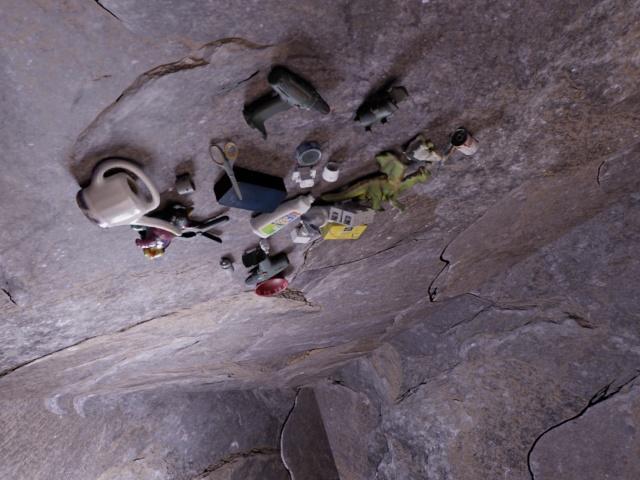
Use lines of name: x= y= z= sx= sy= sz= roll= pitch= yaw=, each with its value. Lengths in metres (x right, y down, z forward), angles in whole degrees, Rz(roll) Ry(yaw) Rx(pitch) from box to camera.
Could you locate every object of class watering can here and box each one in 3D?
watering can: x=-0.589 y=-0.096 z=1.581 sx=0.224 sy=0.340 sz=0.106 roll=-23 pitch=42 yaw=2

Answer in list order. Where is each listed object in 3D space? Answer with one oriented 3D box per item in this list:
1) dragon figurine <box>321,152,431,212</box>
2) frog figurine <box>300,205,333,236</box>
dragon figurine: x=0.222 y=-0.229 z=1.924 sx=0.410 sy=0.237 sz=0.125 roll=1 pitch=37 yaw=-13
frog figurine: x=0.006 y=-0.100 z=1.993 sx=0.123 sy=0.161 sz=0.136 roll=42 pitch=-18 yaw=0
